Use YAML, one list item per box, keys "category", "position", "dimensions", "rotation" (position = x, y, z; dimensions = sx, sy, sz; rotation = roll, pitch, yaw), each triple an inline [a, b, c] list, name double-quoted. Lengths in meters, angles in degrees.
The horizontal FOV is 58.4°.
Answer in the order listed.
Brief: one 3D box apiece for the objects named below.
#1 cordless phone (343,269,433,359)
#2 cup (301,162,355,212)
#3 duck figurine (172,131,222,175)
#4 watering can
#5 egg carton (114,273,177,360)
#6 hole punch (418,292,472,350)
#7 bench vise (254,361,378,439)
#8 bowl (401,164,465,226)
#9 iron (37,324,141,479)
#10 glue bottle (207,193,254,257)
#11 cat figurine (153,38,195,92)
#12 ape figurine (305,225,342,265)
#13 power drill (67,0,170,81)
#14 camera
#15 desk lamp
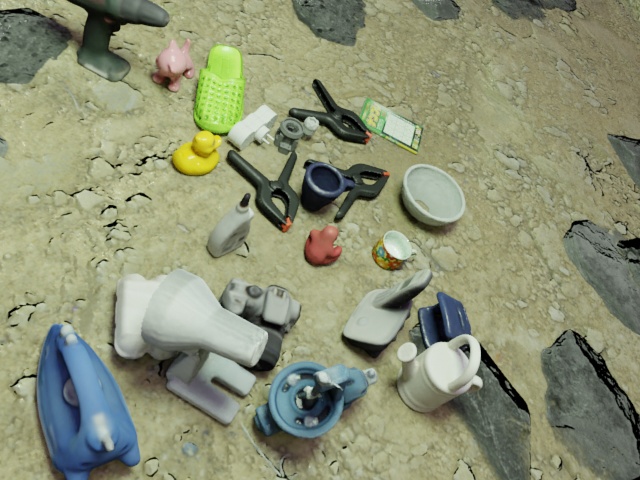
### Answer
- category: "cordless phone"
  position: [0.133, 0.129, 1.079]
  dimensions: [0.094, 0.185, 0.148]
  rotation: [36, 50, 0]
- category: "cup"
  position: [0.008, -0.105, 1.234]
  dimensions: [0.118, 0.095, 0.091]
  rotation: [4, 57, -24]
- category: "duck figurine"
  position: [-0.246, -0.185, 1.167]
  dimensions: [0.105, 0.086, 0.077]
  rotation: [-22, 70, -35]
- category: "watering can"
  position: [0.221, 0.238, 1.043]
  dimensions: [0.173, 0.194, 0.101]
  rotation: [3, 57, -25]
- category: "egg carton"
  position: [-0.283, 0.126, 0.948]
  dimensions: [0.107, 0.069, 0.150]
  rotation: [4, 57, -24]
- category: "hole punch"
  position: [0.270, 0.168, 1.183]
  dimensions: [0.101, 0.091, 0.108]
  rotation: [7, 56, -23]
- category: "bench vise"
  position: [0.009, 0.230, 0.926]
  dimensions: [0.208, 0.219, 0.121]
  rotation: [-31, 76, -38]
- category: "bowl"
  position: [0.258, -0.095, 1.365]
  dimensions: [0.168, 0.074, 0.167]
  rotation: [13, 54, -18]
- category: "iron"
  position: [-0.341, 0.208, 0.816]
  dimensions: [0.119, 0.141, 0.258]
  rotation: [-16, 67, -34]
- category: "glue bottle"
  position: [-0.154, -0.034, 1.053]
  dimensions: [0.078, 0.173, 0.037]
  rotation: [-27, 73, -37]
- category: "cat figurine"
  position: [-0.315, -0.392, 1.252]
  dimensions: [0.067, 0.117, 0.128]
  rotation: [29, 50, -6]
- category: "ape figurine"
  position: [0.011, 0.004, 1.163]
  dimensions: [0.076, 0.092, 0.077]
  rotation: [-32, 76, -38]
- category: "power drill"
  position: [-0.425, -0.433, 1.165]
  dimensions: [0.230, 0.208, 0.076]
  rotation: [27, 50, -7]
- category: "camera"
  position: [-0.109, 0.148, 1.000]
  dimensions: [0.143, 0.100, 0.137]
  rotation: [19, 52, -14]
- category: "desk lamp"
  position: [-0.175, 0.162, 0.884]
  dimensions: [0.203, 0.213, 0.118]
  rotation: [33, 50, -3]
